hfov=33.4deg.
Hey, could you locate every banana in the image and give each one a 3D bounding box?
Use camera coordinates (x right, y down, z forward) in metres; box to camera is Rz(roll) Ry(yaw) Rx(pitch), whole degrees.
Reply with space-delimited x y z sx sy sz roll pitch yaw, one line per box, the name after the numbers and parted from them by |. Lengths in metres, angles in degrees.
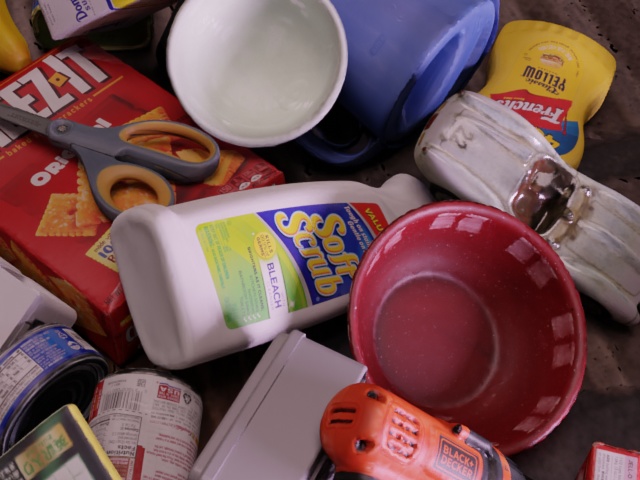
-0.269 -0.202 0.871 0.037 0.070 0.198 8 57 -38 | banana

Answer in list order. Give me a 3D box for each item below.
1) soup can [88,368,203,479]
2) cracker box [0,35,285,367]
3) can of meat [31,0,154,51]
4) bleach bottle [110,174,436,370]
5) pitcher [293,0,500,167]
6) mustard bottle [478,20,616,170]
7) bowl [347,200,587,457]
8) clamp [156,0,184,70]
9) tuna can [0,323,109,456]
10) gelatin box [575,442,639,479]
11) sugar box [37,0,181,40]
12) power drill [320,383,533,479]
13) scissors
-0.106 0.134 0.619 0.068 0.068 0.102 4 52 0 | soup can
-0.155 -0.038 0.745 0.214 0.072 0.164 36 58 23 | cracker box
-0.186 -0.203 0.879 0.102 0.057 0.084 -3 55 -5 | can of meat
-0.005 0.001 0.692 0.250 0.068 0.102 -18 94 -37 | bleach bottle
0.000 -0.182 0.813 0.243 0.145 0.149 40 54 16 | pitcher
0.153 -0.083 0.803 0.096 0.058 0.191 23 56 9 | mustard bottle
0.084 0.059 0.672 0.162 0.055 0.162 5 74 -18 | bowl
-0.071 -0.234 0.920 0.164 0.036 0.210 -8 57 -10 | clamp
-0.167 0.094 0.636 0.034 0.086 0.086 36 59 20 | tuna can
0.155 0.170 0.601 0.030 0.073 0.089 11 53 6 | gelatin box
-0.108 -0.194 0.752 0.177 0.048 0.093 -14 9 32 | sugar box
0.055 0.189 0.558 0.184 0.058 0.187 33 59 -33 | power drill
-0.168 -0.055 0.702 0.202 0.016 0.096 7 52 6 | scissors
